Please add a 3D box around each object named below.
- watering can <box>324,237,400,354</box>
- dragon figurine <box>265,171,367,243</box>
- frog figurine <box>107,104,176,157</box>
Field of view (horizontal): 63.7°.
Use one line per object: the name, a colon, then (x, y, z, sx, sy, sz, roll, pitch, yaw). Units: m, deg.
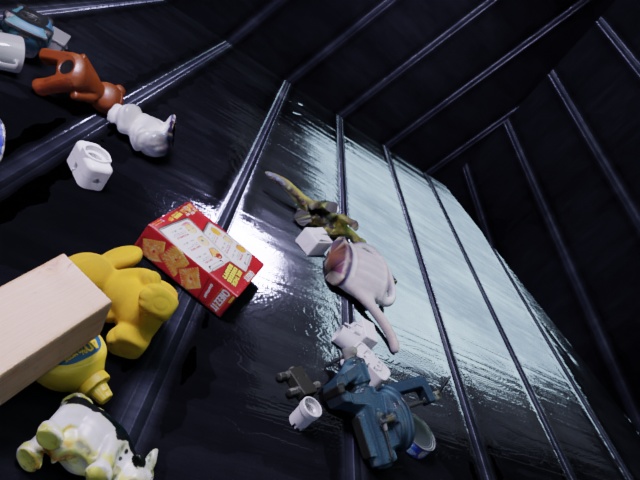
watering can: (0.120, 0.123, 1.378, 0.223, 0.102, 0.356, 26, 36, -24)
dragon figurine: (0.005, -0.082, 1.631, 0.411, 0.122, 0.243, 43, 5, 2)
frog figurine: (-0.440, -0.269, 1.266, 0.159, 0.120, 0.141, 5, 45, -13)
